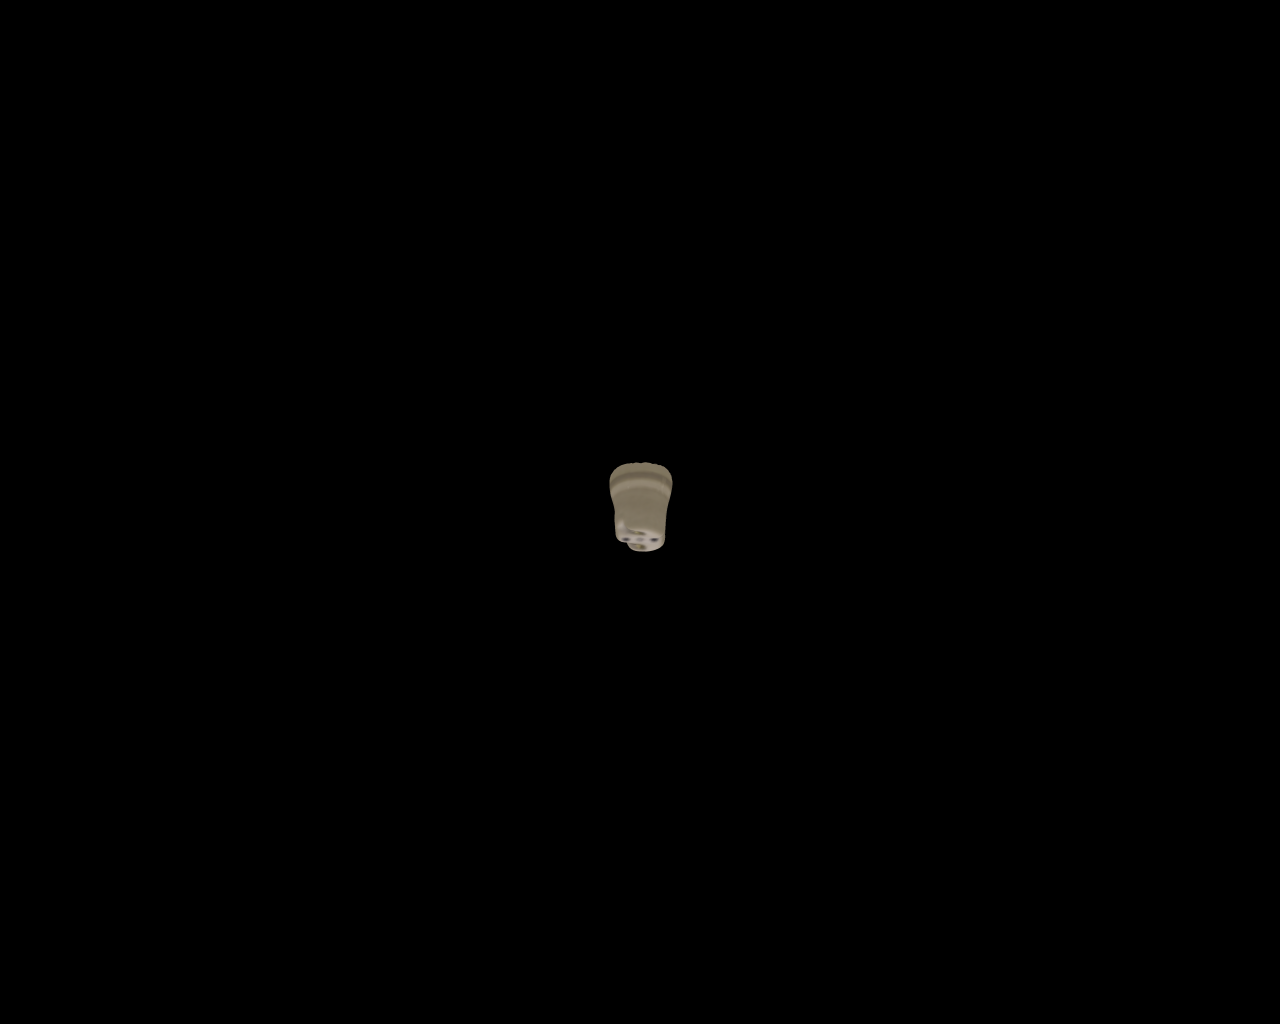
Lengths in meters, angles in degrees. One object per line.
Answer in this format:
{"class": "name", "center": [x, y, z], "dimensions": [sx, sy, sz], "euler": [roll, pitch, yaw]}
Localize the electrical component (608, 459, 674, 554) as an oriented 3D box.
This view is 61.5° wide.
{"class": "electrical component", "center": [0.001, -0.003, 0.650], "dimensions": [0.040, 0.046, 0.040], "euler": [0, -28, 0]}
